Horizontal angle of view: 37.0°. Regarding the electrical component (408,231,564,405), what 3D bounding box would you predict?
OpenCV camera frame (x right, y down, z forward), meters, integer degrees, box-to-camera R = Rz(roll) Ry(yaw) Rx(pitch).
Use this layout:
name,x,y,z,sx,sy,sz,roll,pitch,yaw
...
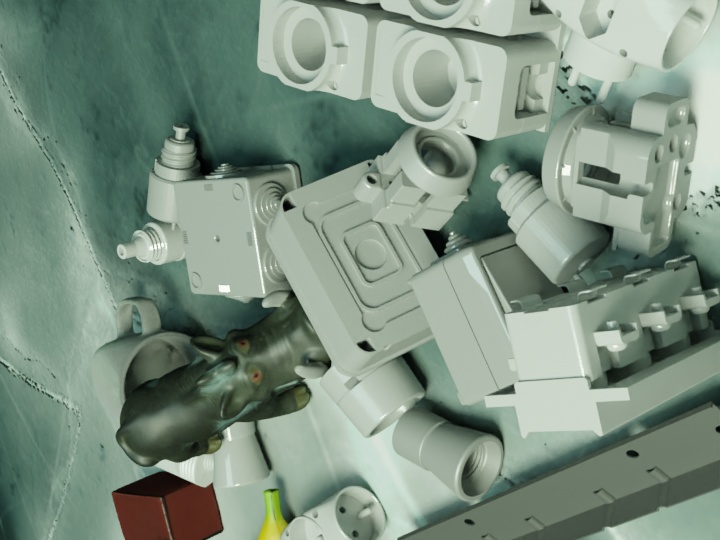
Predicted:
name,x,y,z,sx,sy,sz,roll,pitch,yaw
electrical component,0.078,0.018,0.611,0.061,0.062,0.096,-30,82,45

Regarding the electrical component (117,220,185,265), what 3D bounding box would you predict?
name,x,y,z,sx,sy,sz,roll,pitch,yaw
electrical component,-0.159,-0.020,0.829,0.035,0.061,0.035,15,113,41

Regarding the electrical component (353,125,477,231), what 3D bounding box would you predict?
name,x,y,z,sx,sy,sz,roll,pitch,yaw
electrical component,0.037,-0.055,0.624,0.055,0.066,0.048,130,141,-53

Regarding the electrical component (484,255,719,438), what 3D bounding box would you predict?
name,x,y,z,sx,sy,sz,roll,pitch,yaw
electrical component,0.126,0.034,0.527,0.079,0.121,0.063,-11,93,45

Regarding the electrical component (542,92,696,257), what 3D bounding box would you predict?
name,x,y,z,sx,sy,sz,roll,pitch,yaw
electrical component,0.129,-0.052,0.542,0.057,0.058,0.078,19,119,36

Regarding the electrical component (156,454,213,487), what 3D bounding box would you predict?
name,x,y,z,sx,sy,sz,roll,pitch,yaw
electrical component,-0.140,0.147,0.876,0.081,0.043,0.043,12,111,42

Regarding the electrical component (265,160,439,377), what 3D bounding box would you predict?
name,x,y,z,sx,sy,sz,roll,pitch,yaw
electrical component,0.000,0.000,0.664,0.113,0.078,0.057,61,158,11

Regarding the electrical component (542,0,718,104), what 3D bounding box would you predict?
name,x,y,z,sx,sy,sz,roll,pitch,yaw
electrical component,0.125,-0.121,0.535,0.077,0.043,0.079,40,136,26

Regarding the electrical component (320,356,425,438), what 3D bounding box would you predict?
name,x,y,z,sx,sy,sz,roll,pitch,yaw
electrical component,0.009,0.076,0.702,0.047,0.055,0.055,52,132,14

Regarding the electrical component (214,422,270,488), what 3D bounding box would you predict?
name,x,y,z,sx,sy,sz,roll,pitch,yaw
electrical component,-0.097,0.132,0.832,0.044,0.044,0.065,-10,91,45

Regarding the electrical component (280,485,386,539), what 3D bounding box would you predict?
name,x,y,z,sx,sy,sz,roll,pitch,yaw
electrical component,-0.012,0.204,0.769,0.077,0.044,0.079,-42,73,43

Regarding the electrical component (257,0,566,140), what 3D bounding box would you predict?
name,x,y,z,sx,sy,sz,roll,pitch,yaw
electrical component,0.022,-0.148,0.615,0.186,0.060,0.105,23,118,37

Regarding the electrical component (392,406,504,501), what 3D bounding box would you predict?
name,x,y,z,sx,sy,sz,roll,pitch,yaw
electrical component,0.052,0.113,0.681,0.065,0.044,0.044,22,117,43

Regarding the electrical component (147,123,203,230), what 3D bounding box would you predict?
name,x,y,z,sx,sy,sz,roll,pitch,yaw
electrical component,-0.138,-0.071,0.808,0.040,0.040,0.078,30,122,34

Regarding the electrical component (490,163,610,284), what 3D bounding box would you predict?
name,x,y,z,sx,sy,sz,roll,pitch,yaw
electrical component,0.101,-0.028,0.590,0.078,0.040,0.040,50,132,22

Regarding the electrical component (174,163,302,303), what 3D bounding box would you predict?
name,x,y,z,sx,sy,sz,roll,pitch,yaw
electrical component,-0.084,-0.027,0.764,0.100,0.048,0.099,2,104,44
